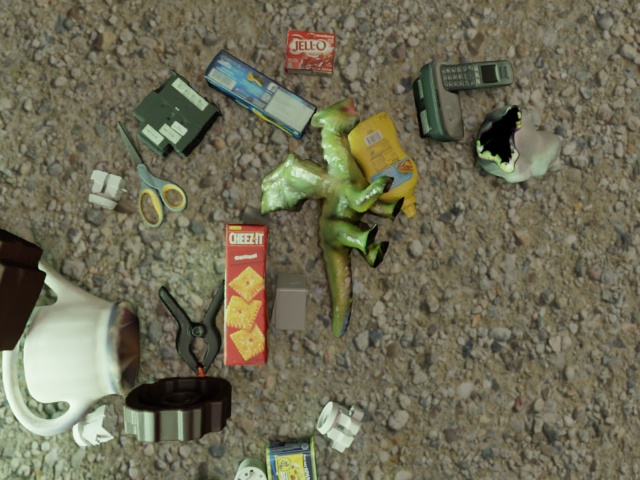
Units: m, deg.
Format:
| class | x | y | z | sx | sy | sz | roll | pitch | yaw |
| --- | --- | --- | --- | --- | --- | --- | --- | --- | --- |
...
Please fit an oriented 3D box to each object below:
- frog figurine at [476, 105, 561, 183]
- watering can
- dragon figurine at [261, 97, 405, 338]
| class | x | y | z | sx | sy | sz | roll | pitch | yaw |
| --- | --- | --- | --- | --- | --- | --- | --- | --- | --- |
| frog figurine | 0.369 | -0.175 | 0.951 | 0.159 | 0.121 | 0.138 | 2 | 78 | -40 |
| watering can | -0.416 | 0.142 | 0.866 | 0.224 | 0.103 | 0.351 | -4 | 79 | -2 |
| dragon figurine | 0.003 | -0.046 | 0.909 | 0.244 | 0.123 | 0.405 | 26 | 106 | 19 |
